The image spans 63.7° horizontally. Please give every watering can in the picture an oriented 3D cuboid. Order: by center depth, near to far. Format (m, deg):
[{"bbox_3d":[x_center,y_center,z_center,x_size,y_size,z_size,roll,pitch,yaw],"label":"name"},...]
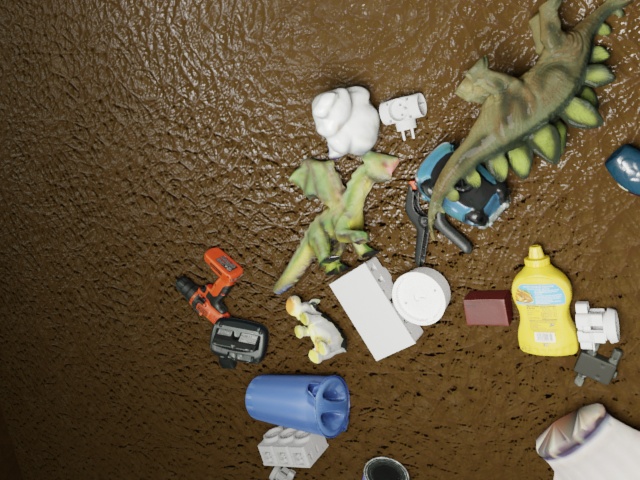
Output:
[{"bbox_3d":[0.519,0.368,0.858,0.226,0.105,0.341,47,124,13],"label":"watering can"}]

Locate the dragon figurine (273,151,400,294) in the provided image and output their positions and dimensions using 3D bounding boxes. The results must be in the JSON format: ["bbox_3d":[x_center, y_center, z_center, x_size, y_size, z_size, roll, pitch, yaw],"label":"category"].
[{"bbox_3d":[0.003,-0.055,1.095,0.405,0.122,0.246,-28,71,33],"label":"dragon figurine"}]

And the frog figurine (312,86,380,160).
[{"bbox_3d":[0.050,-0.229,0.952,0.123,0.157,0.139,24,76,14],"label":"frog figurine"}]
